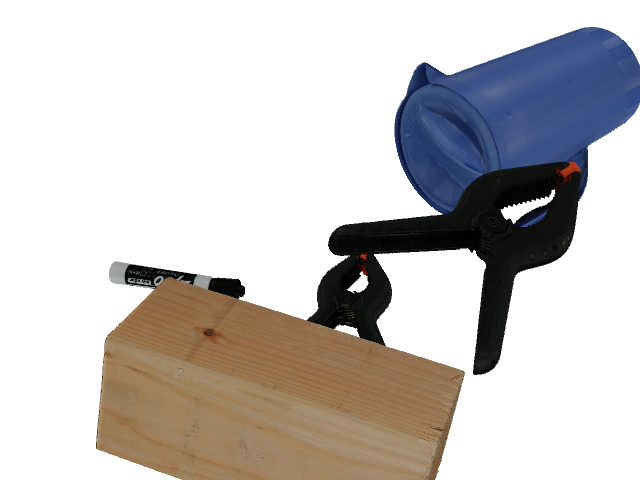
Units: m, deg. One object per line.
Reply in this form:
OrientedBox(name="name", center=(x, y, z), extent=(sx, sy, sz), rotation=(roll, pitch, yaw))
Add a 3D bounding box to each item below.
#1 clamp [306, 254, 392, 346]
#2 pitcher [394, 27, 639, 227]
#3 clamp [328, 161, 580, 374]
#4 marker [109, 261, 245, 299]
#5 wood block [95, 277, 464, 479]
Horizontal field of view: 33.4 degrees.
OrientedBox(name="clamp", center=(0.037, 0.077, 1.102), extent=(0.120, 0.171, 0.039), rotation=(16, -39, 18))
OrientedBox(name="pitcher", center=(0.204, -0.113, 1.032), extent=(0.242, 0.149, 0.145), rotation=(-27, 45, -32))
OrientedBox(name="clamp", center=(0.134, 0.006, 0.821), extent=(0.209, 0.036, 0.165), rotation=(-28, 56, -22))
OrientedBox(name="marker", center=(-0.120, 0.034, 0.895), extent=(0.121, 0.020, 0.020), rotation=(7, 2, 19))
OrientedBox(name="wood block", center=(-0.025, 0.107, 0.671), extent=(0.206, 0.090, 0.090), rotation=(17, 29, 12))
